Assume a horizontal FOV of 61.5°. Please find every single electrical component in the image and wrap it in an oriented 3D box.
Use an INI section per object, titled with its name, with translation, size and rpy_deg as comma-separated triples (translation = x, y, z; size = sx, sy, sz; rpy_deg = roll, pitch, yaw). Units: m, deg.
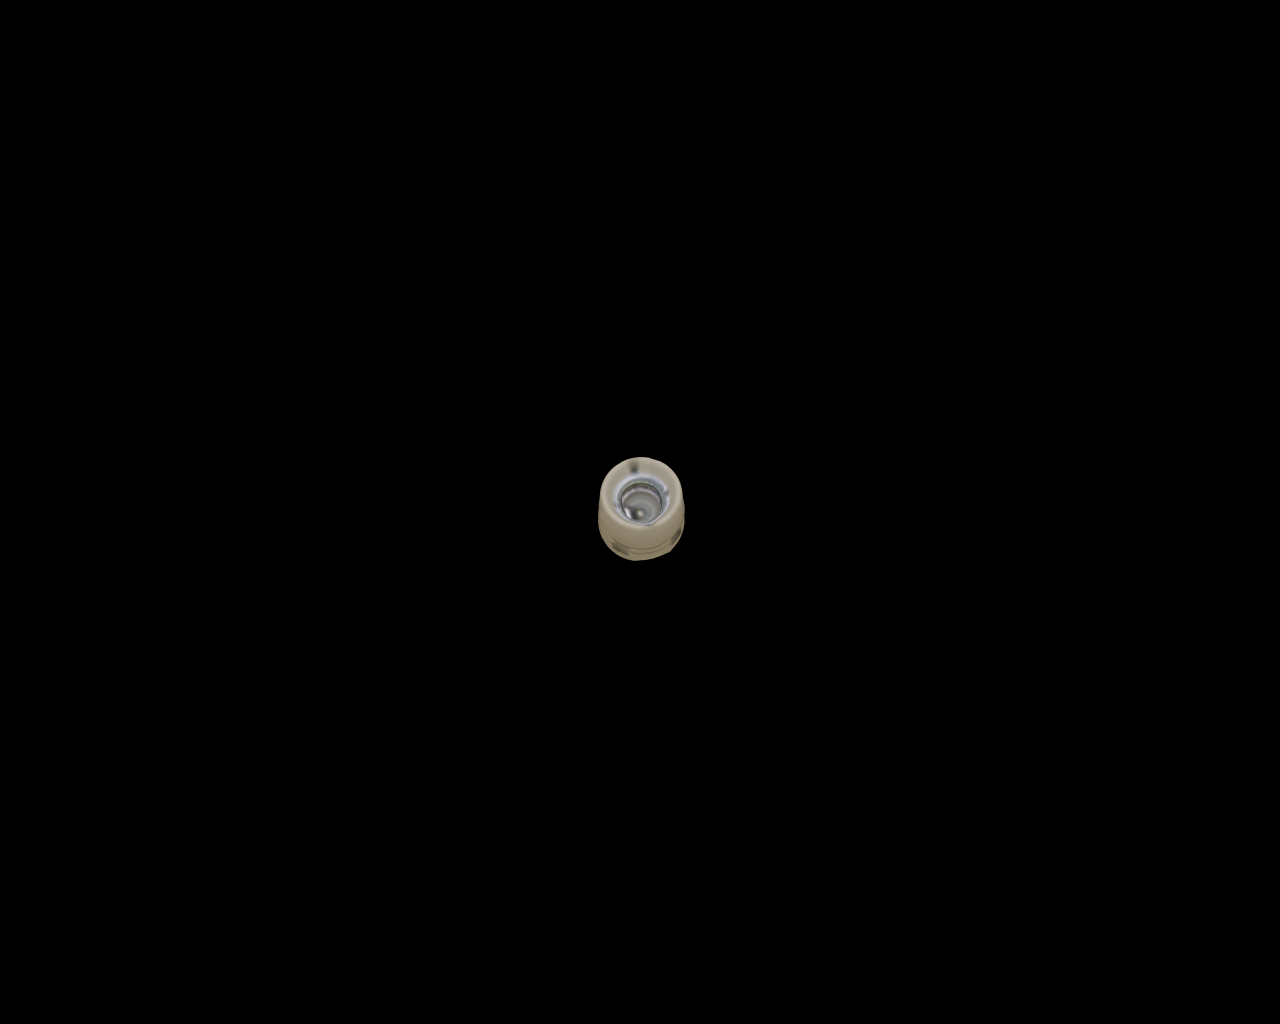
[electrical component]
translation = 0.001, -0.003, 0.650
size = 0.055, 0.055, 0.047
rpy_deg = 0, -24, 0
